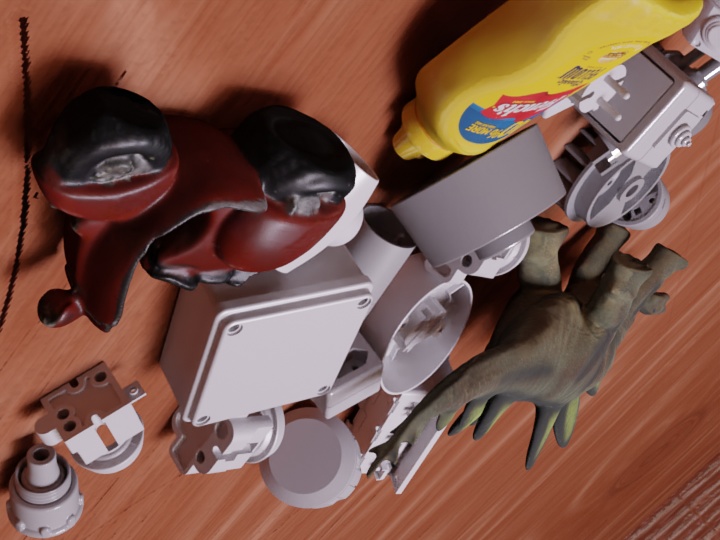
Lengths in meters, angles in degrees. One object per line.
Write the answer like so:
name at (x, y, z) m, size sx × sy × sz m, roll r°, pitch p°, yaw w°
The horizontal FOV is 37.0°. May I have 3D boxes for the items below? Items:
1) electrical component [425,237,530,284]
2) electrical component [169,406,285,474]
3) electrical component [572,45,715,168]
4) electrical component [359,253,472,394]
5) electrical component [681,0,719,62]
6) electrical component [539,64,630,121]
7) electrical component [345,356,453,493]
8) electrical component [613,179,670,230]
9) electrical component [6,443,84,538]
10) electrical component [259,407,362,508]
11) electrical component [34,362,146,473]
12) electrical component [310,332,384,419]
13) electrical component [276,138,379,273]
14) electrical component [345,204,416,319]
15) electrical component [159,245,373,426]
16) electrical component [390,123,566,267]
electrical component at (0.089, -0.026, 0.782) m, size 0.057 × 0.058 × 0.078 m, roll 8°, pitch 118°, yaw -56°
electrical component at (-0.092, 0.110, 0.766) m, size 0.057 × 0.058 × 0.078 m, roll 4°, pitch 131°, yaw -50°
electrical component at (0.185, -0.116, 0.721) m, size 0.061 × 0.096 × 0.061 m, roll 10°, pitch 125°, yaw -52°
electrical component at (0.040, 0.037, 0.810) m, size 0.099 × 0.064 × 0.099 m, roll -30°, pitch 152°, yaw -17°
electrical component at (0.264, -0.182, 0.741) m, size 0.080 × 0.080 × 0.051 m, roll -25°, pitch 155°, yaw -27°
electrical component at (0.139, -0.124, 0.671) m, size 0.047 × 0.076 × 0.065 m, roll -28°, pitch 151°, yaw -22°
electrical component at (0.034, 0.130, 0.949) m, size 0.063 × 0.078 × 0.121 m, roll 5°, pitch 134°, yaw -25°
electrical component at (0.236, -0.062, 0.921) m, size 0.055 × 0.055 × 0.047 m, roll -47°, pitch 156°, yaw 15°
electrical component at (-0.201, 0.135, 0.682) m, size 0.048 × 0.048 × 0.062 m, roll -22°, pitch 142°, yaw -31°
electrical component at (-0.039, 0.156, 0.882) m, size 0.080 × 0.080 × 0.051 m, roll -39°, pitch 159°, yaw -1°
electrical component at (-0.162, 0.095, 0.666) m, size 0.066 × 0.048 × 0.055 m, roll -31°, pitch 145°, yaw -16°
electrical component at (-0.022, 0.074, 0.787) m, size 0.047 × 0.065 × 0.076 m, roll -27°, pitch 152°, yaw -21°
electrical component at (-0.023, -0.036, 0.639) m, size 0.077 × 0.043 × 0.079 m, roll -45°, pitch 153°, yaw 11°
electrical component at (0.000, 0.000, 0.726) m, size 0.043 × 0.043 × 0.081 m, roll -6°, pitch 139°, yaw -48°
electrical component at (-0.061, 0.037, 0.681) m, size 0.109 × 0.056 × 0.108 m, roll -11°, pitch 142°, yaw -32°
electrical component at (0.081, -0.041, 0.692) m, size 0.108 × 0.060 × 0.108 m, roll -30°, pitch -176°, yaw 2°
